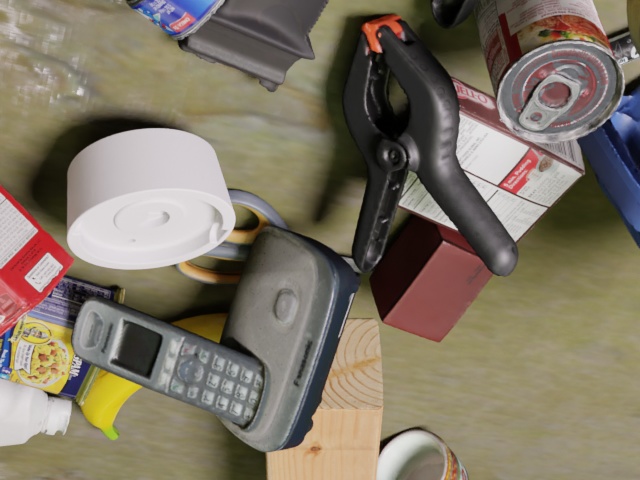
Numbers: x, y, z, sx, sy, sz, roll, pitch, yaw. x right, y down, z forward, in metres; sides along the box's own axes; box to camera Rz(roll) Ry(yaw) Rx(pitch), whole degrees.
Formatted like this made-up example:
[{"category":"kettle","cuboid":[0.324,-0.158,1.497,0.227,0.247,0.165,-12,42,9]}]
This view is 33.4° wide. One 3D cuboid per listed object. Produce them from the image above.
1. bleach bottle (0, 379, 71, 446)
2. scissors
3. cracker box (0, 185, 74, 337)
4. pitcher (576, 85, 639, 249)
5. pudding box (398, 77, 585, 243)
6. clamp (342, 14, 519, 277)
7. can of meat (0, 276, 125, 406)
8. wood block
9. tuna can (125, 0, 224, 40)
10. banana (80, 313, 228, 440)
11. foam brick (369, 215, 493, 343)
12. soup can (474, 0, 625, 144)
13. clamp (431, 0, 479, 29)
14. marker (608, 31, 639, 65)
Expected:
[{"category":"bleach bottle","cuboid":[-0.320,0.112,0.838,0.250,0.068,0.103,15,132,-19]},{"category":"scissors","cuboid":[-0.005,0.001,0.772,0.201,0.016,0.096,-2,134,-1]},{"category":"cracker box","cuboid":[-0.289,-0.005,0.669,0.164,0.072,0.213,-36,105,28]},{"category":"pitcher","cuboid":[0.252,0.004,0.626,0.149,0.243,0.145,-17,130,6]},{"category":"pudding box","cuboid":[0.105,-0.048,0.714,0.113,0.039,0.090,23,130,-19]},{"category":"clamp","cuboid":[0.064,-0.051,0.656,0.120,0.039,0.171,7,118,31]},{"category":"can of meat","cuboid":[-0.203,0.070,0.804,0.083,0.057,0.102,18,130,-16]},{"category":"wood block","cuboid":[0.001,0.167,0.884,0.091,0.090,0.206,1,135,-2]},{"category":"tuna can","cuboid":[-0.068,-0.152,0.570,0.033,0.086,0.086,32,125,-28]},{"category":"banana","cuboid":[-0.135,0.102,0.855,0.198,0.037,0.069,-35,144,30]},{"category":"foam brick","cuboid":[0.080,0.024,0.762,0.053,0.051,0.078,23,116,-25]},{"category":"soup can","cuboid":[0.126,-0.113,0.605,0.068,0.102,0.068,-1,134,-1]},{"category":"clamp","cuboid":[0.106,-0.198,0.540,0.210,0.036,0.164,-40,157,9]},{"category":"marker","cuboid":[0.206,-0.125,0.654,0.121,0.020,0.020,-21,132,18]}]
